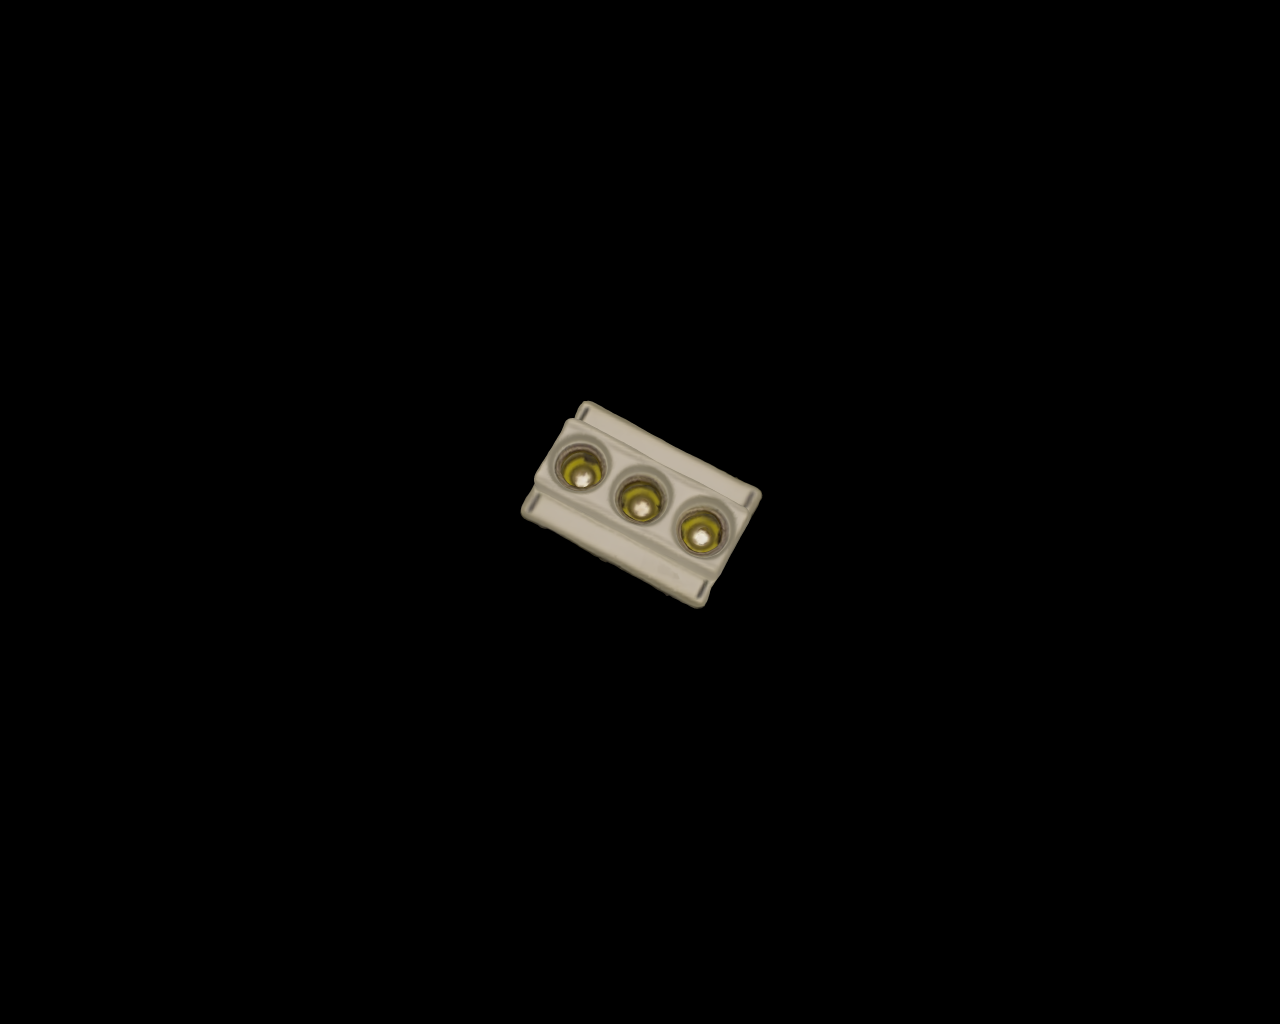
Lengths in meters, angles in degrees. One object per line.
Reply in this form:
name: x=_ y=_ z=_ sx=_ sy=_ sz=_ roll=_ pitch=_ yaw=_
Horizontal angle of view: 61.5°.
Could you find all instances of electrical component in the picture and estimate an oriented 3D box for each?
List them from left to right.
electrical component: x=0.001 y=-0.003 z=0.650 sx=0.121 sy=0.079 sz=0.063 roll=27 pitch=-14 yaw=7
